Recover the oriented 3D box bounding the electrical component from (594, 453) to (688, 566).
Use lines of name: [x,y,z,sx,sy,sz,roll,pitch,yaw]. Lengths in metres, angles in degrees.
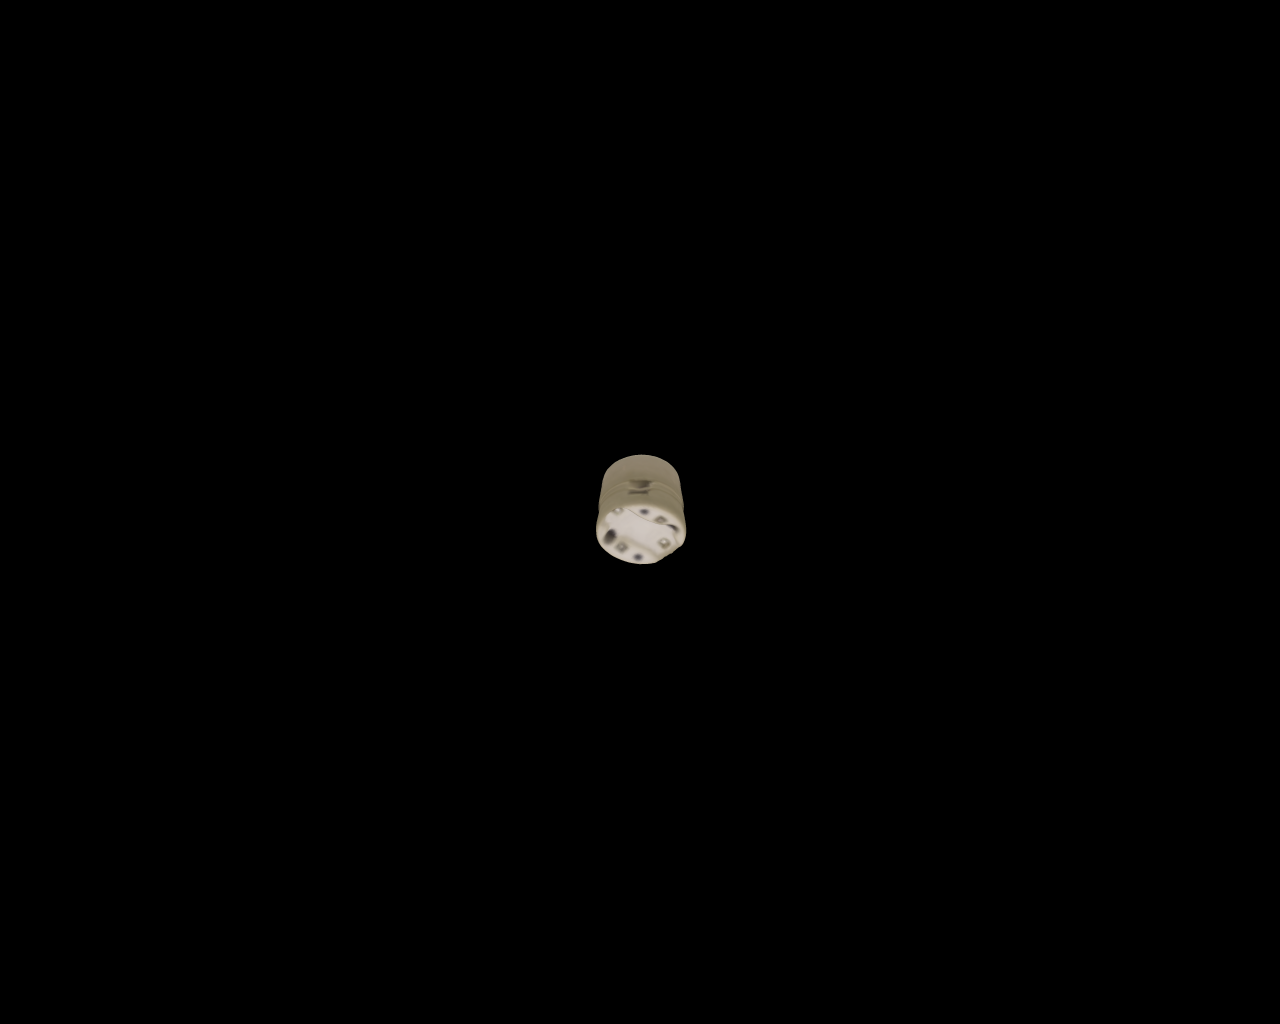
electrical component: [0.001,-0.003,0.650,0.055,0.047,0.055,0,-44,0]
